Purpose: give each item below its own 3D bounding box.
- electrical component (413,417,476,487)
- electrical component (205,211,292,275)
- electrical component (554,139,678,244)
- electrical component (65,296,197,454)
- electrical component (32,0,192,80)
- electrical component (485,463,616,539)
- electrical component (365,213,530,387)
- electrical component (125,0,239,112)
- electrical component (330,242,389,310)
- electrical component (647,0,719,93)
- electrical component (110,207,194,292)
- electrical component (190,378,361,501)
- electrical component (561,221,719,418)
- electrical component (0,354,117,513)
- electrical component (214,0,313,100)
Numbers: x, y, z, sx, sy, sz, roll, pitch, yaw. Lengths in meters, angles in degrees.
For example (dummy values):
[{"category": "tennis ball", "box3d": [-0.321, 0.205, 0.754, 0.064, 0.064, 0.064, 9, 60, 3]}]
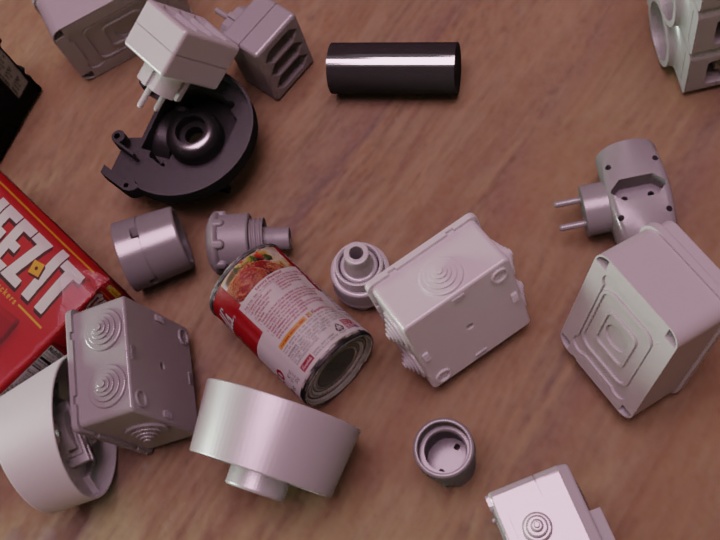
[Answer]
[{"category": "electrical component", "box3d": [0.058, 0.123, 0.713, 0.040, 0.046, 0.040, -4, 66, 10]}, {"category": "electrical component", "box3d": [-0.083, -0.022, 0.806, 0.062, 0.048, 0.048, -4, 66, 3]}, {"category": "electrical component", "box3d": [0.178, -0.046, 0.762, 0.079, 0.043, 0.077, -11, 66, 7]}, {"category": "electrical component", "box3d": [-0.157, 0.073, 0.751, 0.048, 0.100, 0.099, -19, 64, 18]}, {"category": "electrical component", "box3d": [-0.206, -0.222, 0.898, 0.113, 0.078, 0.057, -29, 68, -1]}, {"category": "electrical component", "box3d": [0.118, 0.160, 0.657, 0.061, 0.096, 0.061, -22, 65, 0]}, {"category": "electrical component", "box3d": [0.062, 0.023, 0.727, 0.100, 0.099, 0.048, -34, 52, -4]}, {"category": "electrical component", "box3d": [-0.143, -0.153, 0.813, 0.047, 0.066, 0.076, 42, 109, 24]}, {"category": "electrical component", "box3d": [0.000, 0.000, 0.768, 0.043, 0.062, 0.043, -2, 67, 5]}, {"category": "electrical component", "box3d": [0.245, -0.204, 0.756, 0.062, 0.150, 0.089, -12, 65, 5]}, {"category": "electrical component", "box3d": [-0.156, -0.017, 0.814, 0.047, 0.055, 0.055, -20, 65, -1]}, {"category": "electrical component", "box3d": [-0.060, 0.118, 0.709, 0.108, 0.108, 0.060, 15, 77, 17]}, {"category": "electrical component", "box3d": [0.184, 0.032, 0.686, 0.057, 0.113, 0.078, -27, 63, -21]}, {"category": "electrical component", "box3d": [-0.206, 0.115, 0.744, 0.064, 0.099, 0.099, -26, 64, 7]}, {"category": "electrical component", "box3d": [-0.087, -0.187, 0.865, 0.077, 0.065, 0.047, 35, 78, 23]}]
